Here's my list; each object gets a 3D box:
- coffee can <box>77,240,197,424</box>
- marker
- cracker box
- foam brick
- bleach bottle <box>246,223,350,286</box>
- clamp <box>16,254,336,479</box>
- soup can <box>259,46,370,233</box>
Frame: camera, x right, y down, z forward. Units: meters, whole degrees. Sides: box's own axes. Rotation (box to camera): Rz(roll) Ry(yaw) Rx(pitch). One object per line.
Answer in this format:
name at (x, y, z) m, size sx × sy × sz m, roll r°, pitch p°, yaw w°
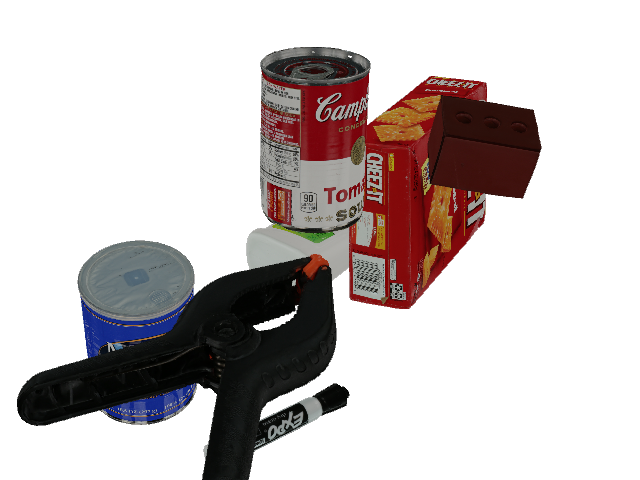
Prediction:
coffee can at (-0.167, 0.086, 0.989) m, size 0.103 × 0.140 × 0.103 m, roll 2°, pitch 39°, yaw -2°
marker at (-0.028, 0.131, 0.763) m, size 0.120 × 0.020 × 0.020 m, roll -21°, pitch 12°, yaw -33°
cracker box at (0.100, -0.052, 1.044) m, size 0.072 × 0.164 × 0.213 m, roll 10°, pitch 28°, yaw 25°
foam brick at (0.126, -0.073, 0.832) m, size 0.078 × 0.051 × 0.053 m, roll 8°, pitch 42°, yaw -5°
bleach bottle at (0.028, -0.023, 1.280) m, size 0.103 × 0.068 × 0.250 m, roll 22°, pitch 38°, yaw 30°
clamp at (-0.040, 0.063, 0.502) m, size 0.120 × 0.039 × 0.171 m, roll 34°, pitch 49°, yaw 29°
soup can at (-0.004, -0.064, 0.677) m, size 0.068 × 0.102 × 0.068 m, roll 1°, pitch 26°, yaw -1°
